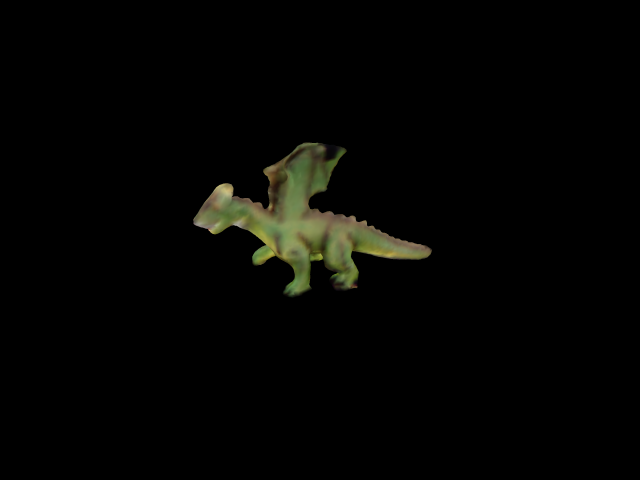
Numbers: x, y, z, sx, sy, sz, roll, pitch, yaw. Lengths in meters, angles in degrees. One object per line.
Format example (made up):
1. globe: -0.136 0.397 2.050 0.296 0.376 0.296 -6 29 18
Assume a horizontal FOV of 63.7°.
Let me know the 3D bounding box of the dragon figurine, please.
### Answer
1. dragon figurine: 0.003 -0.043 0.850 0.411 0.237 0.124 -9 33 -14
